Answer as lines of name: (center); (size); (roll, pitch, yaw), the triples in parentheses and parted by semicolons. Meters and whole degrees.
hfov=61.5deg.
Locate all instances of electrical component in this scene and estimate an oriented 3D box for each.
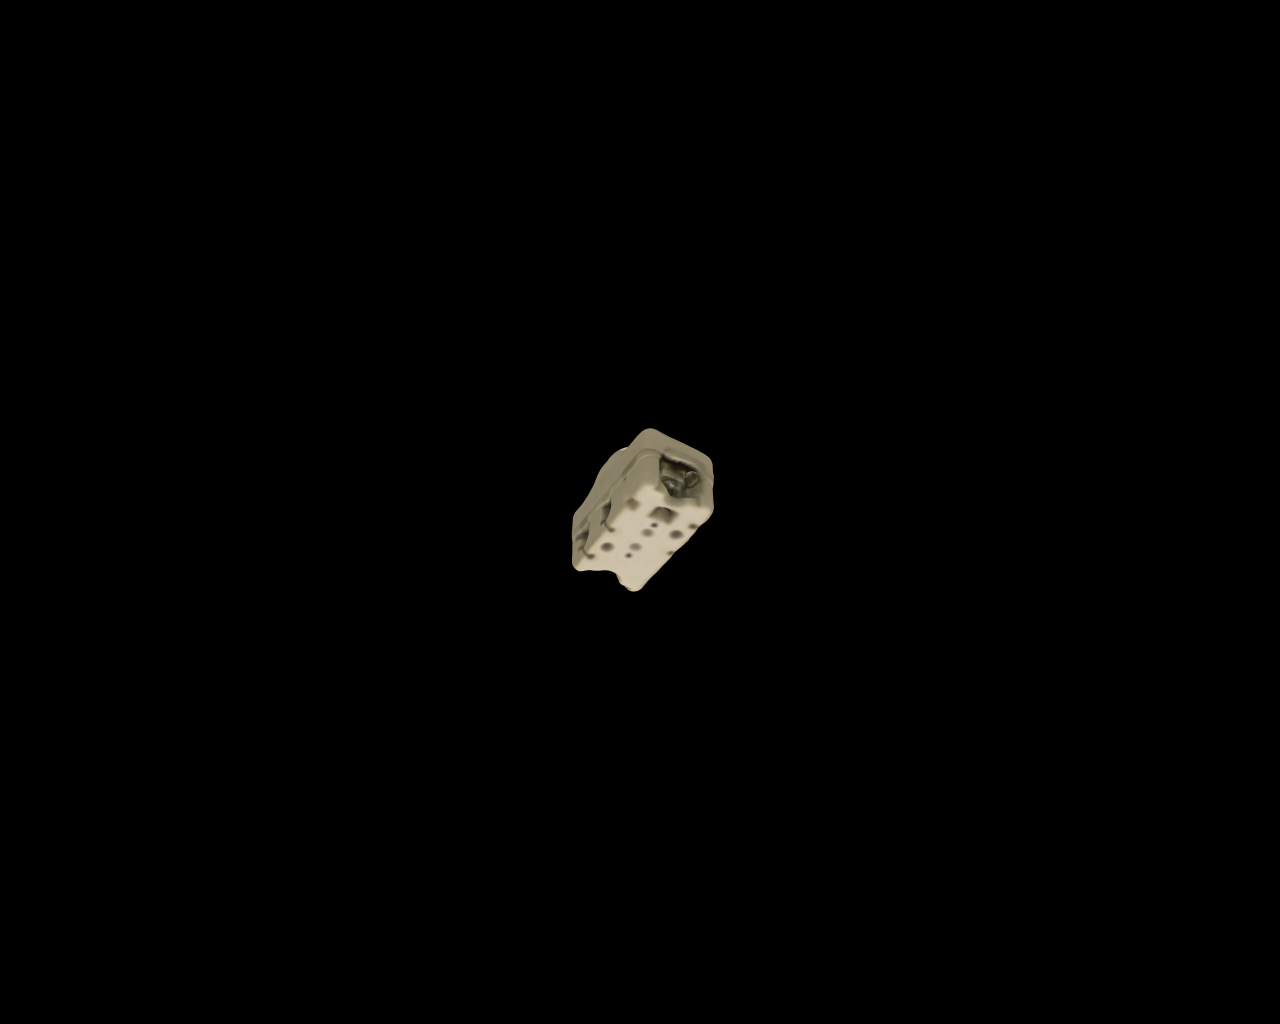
electrical component: (0.001, -0.003, 0.650); (0.050, 0.056, 0.089); (24, -50, -22)
